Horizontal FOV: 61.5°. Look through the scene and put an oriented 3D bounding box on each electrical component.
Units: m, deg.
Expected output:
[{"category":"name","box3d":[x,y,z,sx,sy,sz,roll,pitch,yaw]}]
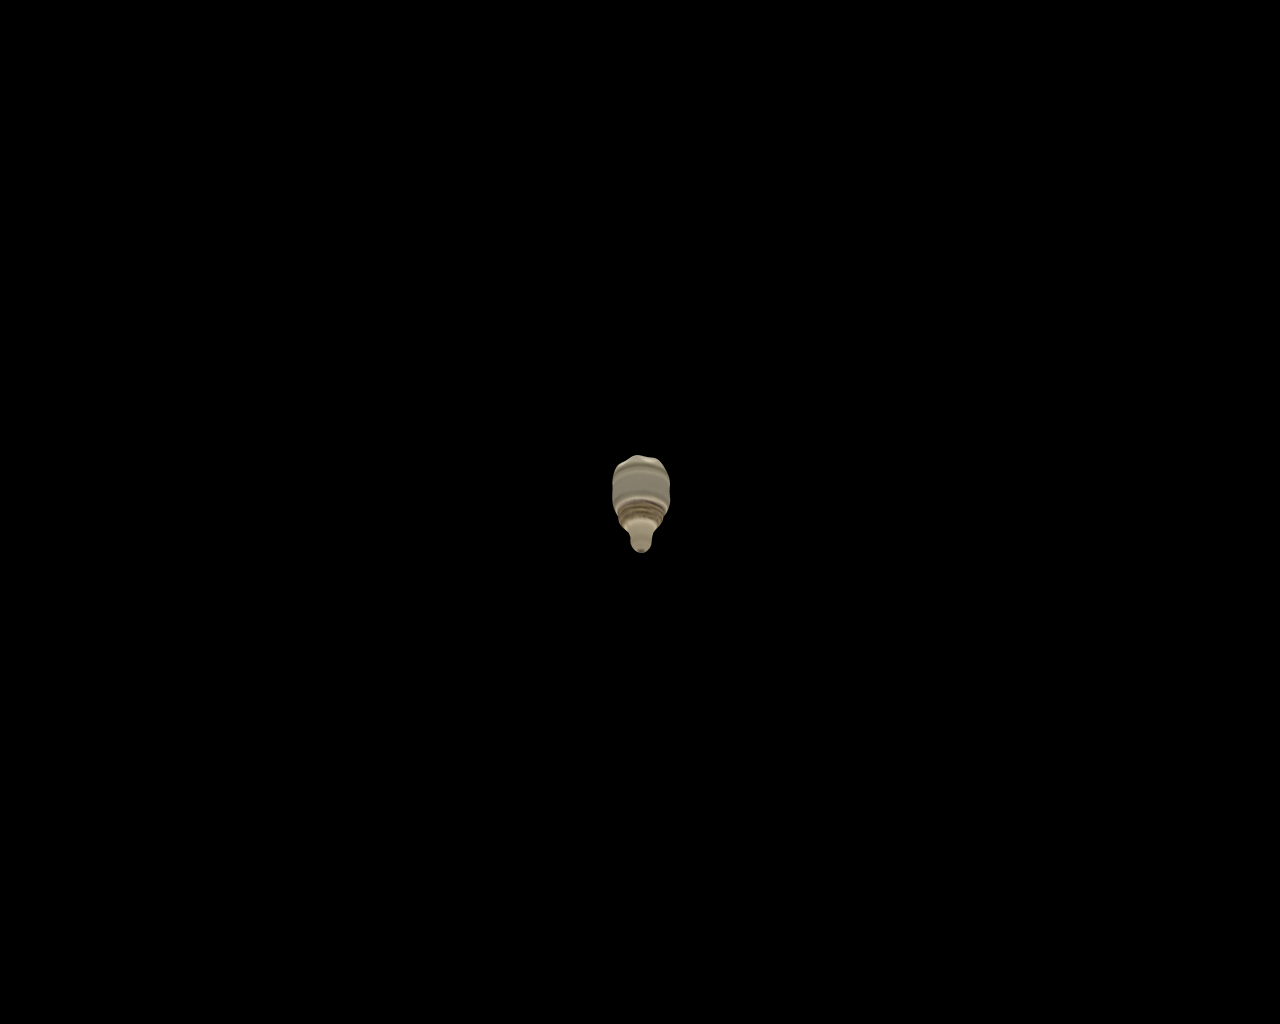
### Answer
[{"category":"electrical component","box3d":[0.001,-0.003,0.650,0.035,0.061,0.035,0,-31,0]}]
